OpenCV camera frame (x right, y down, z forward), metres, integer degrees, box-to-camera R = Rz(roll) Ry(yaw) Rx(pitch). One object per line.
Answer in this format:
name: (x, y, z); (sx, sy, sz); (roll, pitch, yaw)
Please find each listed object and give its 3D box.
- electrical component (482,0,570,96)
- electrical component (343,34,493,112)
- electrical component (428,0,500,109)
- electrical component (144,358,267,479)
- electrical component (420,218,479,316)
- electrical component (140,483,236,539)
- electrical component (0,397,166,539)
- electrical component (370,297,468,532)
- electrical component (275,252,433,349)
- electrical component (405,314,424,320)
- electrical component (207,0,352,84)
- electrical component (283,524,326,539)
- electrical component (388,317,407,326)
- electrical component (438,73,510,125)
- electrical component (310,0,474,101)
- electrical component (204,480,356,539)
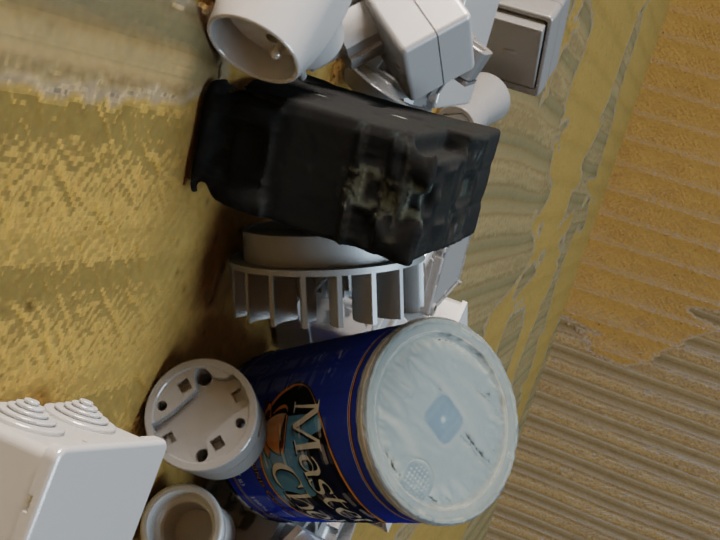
electrical component: (0.132, -0.190, 0.898); (0.096, 0.062, 0.061); (93, 23, -47)
electrical component: (0.027, -0.121, 0.612); (0.057, 0.078, 0.058); (-56, 172, 23)
electrical component: (0.049, -0.153, 0.685); (0.100, 0.048, 0.099); (-28, 135, -68)
electrical component: (-0.075, 0.077, 0.538); (0.047, 0.055, 0.055); (76, 37, -70)
electrical component: (0.042, -0.011, 0.813); (0.096, 0.061, 0.061); (-40, 146, -62)
electrical component: (-0.091, 0.143, 0.590); (0.065, 0.044, 0.044); (76, 37, -72)
electrical component: (-0.125, 0.097, 0.400); (0.100, 0.048, 0.099); (27, 83, -74)
electrical component: (0.031, 0.118, 0.936); (0.105, 0.060, 0.186); (80, 33, -61)
electrical component: (0.000, 0.000, 0.678); (0.078, 0.063, 0.121); (87, 27, -55)
electrical component: (0.024, 0.050, 0.860); (0.081, 0.043, 0.043); (-3, 112, -73)
electrical component: (-0.027, -0.116, 0.479); (0.079, 0.043, 0.077); (77, 36, -64)
electrical component: (-0.065, 0.244, 0.616); (0.186, 0.060, 0.105); (-46, 153, -5)
electrical component: (-0.001, 0.067, 0.790); (0.075, 0.047, 0.083); (49, 62, -73)
electrical component: (0.090, -0.128, 0.872); (0.065, 0.044, 0.044); (-46, 152, -47)
electrical component: (0.003, -0.125, 0.535); (0.076, 0.083, 0.047); (-29, 157, -3)
electrical component: (-0.052, 0.175, 0.722); (0.186, 0.060, 0.105); (88, 27, -54)
